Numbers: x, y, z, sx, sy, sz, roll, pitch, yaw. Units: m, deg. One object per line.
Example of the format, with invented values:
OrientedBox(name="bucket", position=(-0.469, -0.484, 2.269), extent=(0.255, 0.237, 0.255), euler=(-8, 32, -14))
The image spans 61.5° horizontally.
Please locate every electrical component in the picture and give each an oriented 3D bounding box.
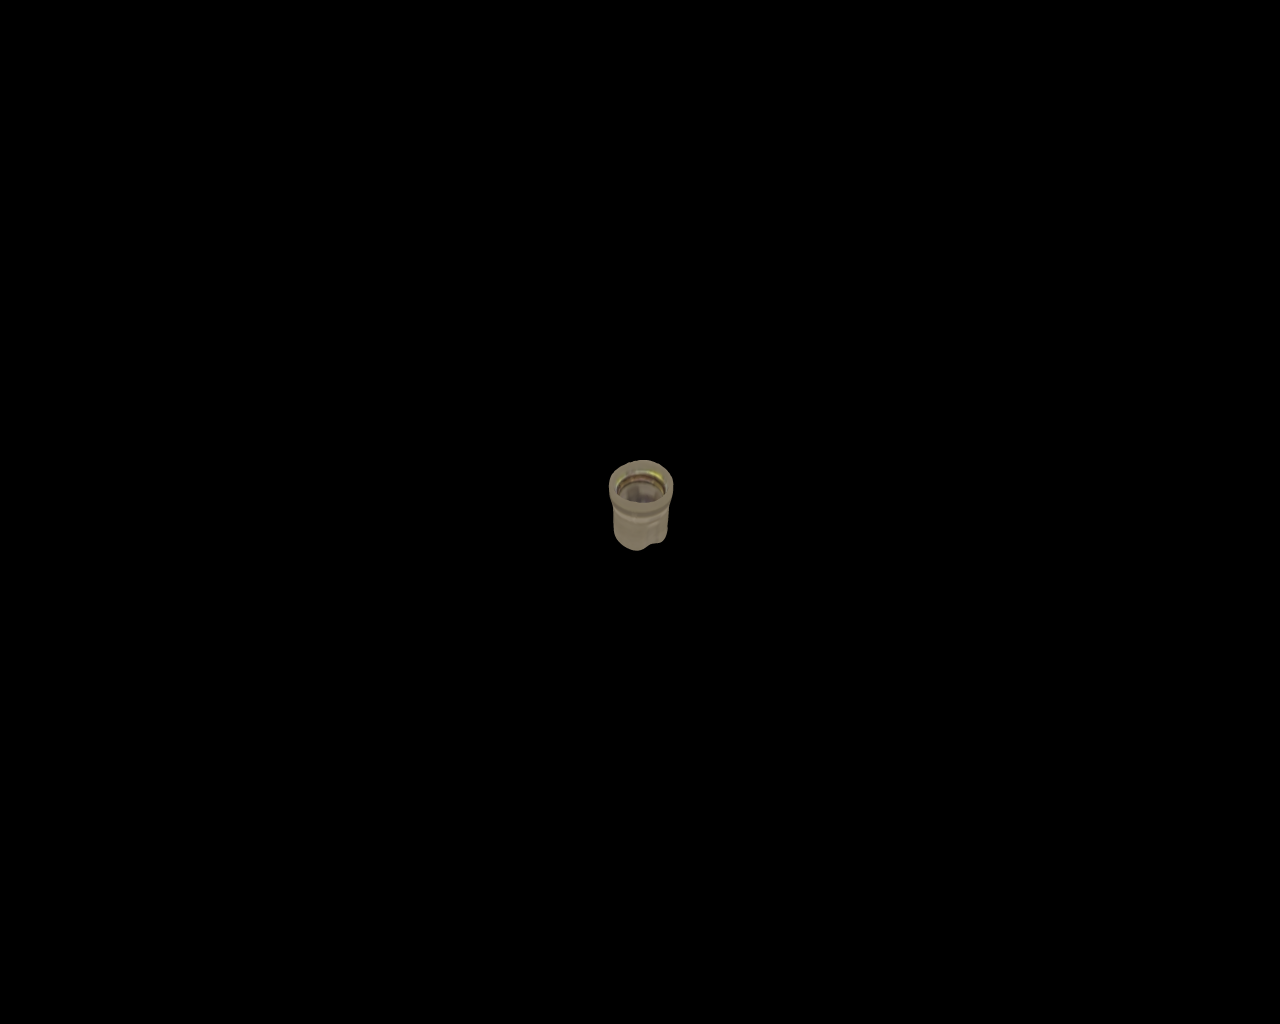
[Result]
OrientedBox(name="electrical component", position=(0.001, -0.003, 0.650), extent=(0.040, 0.046, 0.040), euler=(0, 45, 0))
